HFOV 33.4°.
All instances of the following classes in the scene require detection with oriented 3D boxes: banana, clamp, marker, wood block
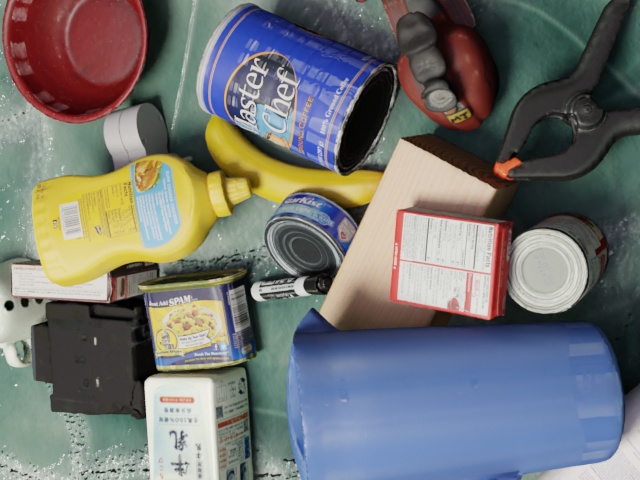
[{"bbox_3d":[-0.032,-0.066,0.957,0.198,0.037,0.070,28,108,18],"label":"banana"},{"bbox_3d":[0.215,-0.094,0.827,0.171,0.039,0.120,-44,76,2],"label":"clamp"},{"bbox_3d":[-0.025,0.042,0.944,0.121,0.020,0.020,-10,93,58],"label":"marker"},{"bbox_3d":[0.075,0.024,0.895,0.091,0.090,0.206,29,108,17],"label":"wood block"}]

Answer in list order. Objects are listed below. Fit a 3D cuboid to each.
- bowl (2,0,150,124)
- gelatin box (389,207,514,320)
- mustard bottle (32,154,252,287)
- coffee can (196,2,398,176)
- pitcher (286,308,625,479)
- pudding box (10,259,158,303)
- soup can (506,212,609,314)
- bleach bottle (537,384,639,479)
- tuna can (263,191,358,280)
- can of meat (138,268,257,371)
[{"bbox_3d":[-0.219,-0.192,1.011,0.162,0.055,0.162,3,98,23],"label":"bowl"},{"bbox_3d":[0.100,0.016,0.812,0.089,0.030,0.073,9,101,32],"label":"gelatin box"},{"bbox_3d":[-0.154,-0.025,0.945,0.191,0.058,0.096,-13,74,6],"label":"mustard bottle"},{"bbox_3d":[-0.019,-0.129,0.908,0.140,0.102,0.103,27,107,18],"label":"coffee can"},{"bbox_3d":[0.098,0.135,0.802,0.242,0.145,0.149,-5,119,-4],"label":"pitcher"},{"bbox_3d":[-0.225,0.036,1.025,0.114,0.090,0.039,-1,96,22],"label":"pudding box"},{"bbox_3d":[0.186,0.017,0.840,0.069,0.102,0.068,3,99,22],"label":"soup can"},{"bbox_3d":[0.218,0.211,0.875,0.251,0.068,0.102,-44,79,24],"label":"bleach bottle"},{"bbox_3d":[-0.006,0.001,0.934,0.086,0.033,0.086,22,141,19],"label":"tuna can"},{"bbox_3d":[-0.113,0.075,1.001,0.102,0.057,0.084,-6,97,24],"label":"can of meat"}]
